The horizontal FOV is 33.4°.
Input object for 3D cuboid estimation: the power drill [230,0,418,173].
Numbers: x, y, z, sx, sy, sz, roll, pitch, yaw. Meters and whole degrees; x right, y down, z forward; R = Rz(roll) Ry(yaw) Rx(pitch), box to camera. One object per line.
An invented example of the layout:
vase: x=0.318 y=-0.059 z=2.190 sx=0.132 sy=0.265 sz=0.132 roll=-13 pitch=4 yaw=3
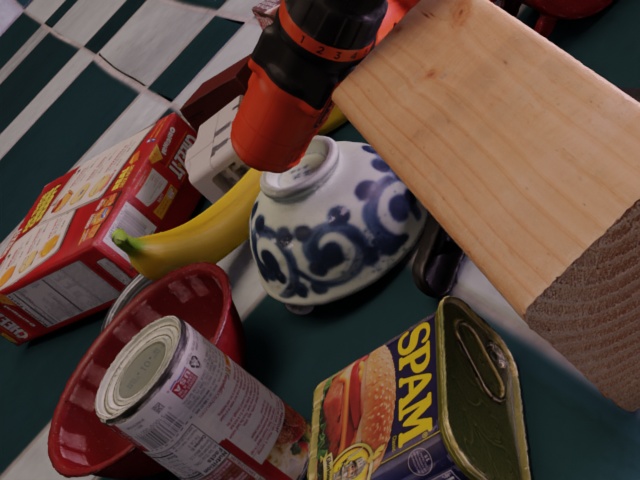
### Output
power drill: x=0.032 y=-0.140 z=0.613 sx=0.187 sy=0.057 sz=0.185 roll=-42 pitch=-9 yaw=-44

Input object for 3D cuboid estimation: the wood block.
wood block: x=0.096 y=-0.031 z=0.489 sx=0.090 sy=0.090 sz=0.206 roll=-45 pitch=36 yaw=8

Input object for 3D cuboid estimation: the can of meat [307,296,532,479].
can of meat: x=0.042 y=0.088 z=0.482 sx=0.084 sy=0.057 sz=0.102 roll=-35 pitch=28 yaw=27

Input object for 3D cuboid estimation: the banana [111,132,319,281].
banana: x=-0.068 y=-0.021 z=0.778 sx=0.197 sy=0.037 sz=0.070 roll=-37 pitch=-25 yaw=-35

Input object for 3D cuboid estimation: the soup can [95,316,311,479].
soup can: x=-0.060 y=0.096 z=0.570 sx=0.069 sy=0.102 sz=0.068 roll=-37 pitch=27 yaw=22

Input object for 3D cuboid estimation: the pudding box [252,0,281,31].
pudding box: x=0.013 y=-0.177 z=0.809 sx=0.090 sy=0.039 sz=0.114 roll=-36 pitch=34 yaw=-15

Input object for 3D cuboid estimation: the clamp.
clamp: x=0.115 y=-0.075 z=0.624 sx=0.165 sy=0.036 sz=0.210 roll=-32 pitch=33 yaw=23

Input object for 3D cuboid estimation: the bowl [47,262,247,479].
bowl: x=-0.099 y=0.094 z=0.682 sx=0.162 sy=0.055 sz=0.162 roll=-35 pitch=28 yaw=22

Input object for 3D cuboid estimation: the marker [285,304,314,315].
marker: x=-0.005 y=0.001 z=0.714 sx=0.020 sy=0.020 sz=0.121 roll=-29 pitch=31 yaw=31

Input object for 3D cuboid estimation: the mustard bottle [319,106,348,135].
mustard bottle: x=0.001 y=-0.161 z=0.890 sx=0.096 sy=0.058 sz=0.191 roll=-31 pitch=30 yaw=25

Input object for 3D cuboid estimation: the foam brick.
foam brick: x=-0.074 y=-0.122 z=0.942 sx=0.078 sy=0.053 sz=0.051 roll=-22 pitch=24 yaw=38

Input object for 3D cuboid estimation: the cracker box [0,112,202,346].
cracker box: x=-0.203 y=-0.005 z=0.958 sx=0.214 sy=0.072 sz=0.164 roll=-22 pitch=34 yaw=42

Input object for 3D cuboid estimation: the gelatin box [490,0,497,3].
gelatin box: x=0.091 y=-0.182 z=0.818 sx=0.073 sy=0.030 sz=0.089 roll=-40 pitch=27 yaw=12

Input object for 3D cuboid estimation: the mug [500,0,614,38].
mug: x=0.144 y=-0.178 z=0.682 sx=0.081 sy=0.093 sz=0.117 roll=-125 pitch=50 yaw=-58

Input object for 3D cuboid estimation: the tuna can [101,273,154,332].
tuna can: x=-0.124 y=0.055 z=0.798 sx=0.086 sy=0.033 sz=0.086 roll=-35 pitch=28 yaw=22
